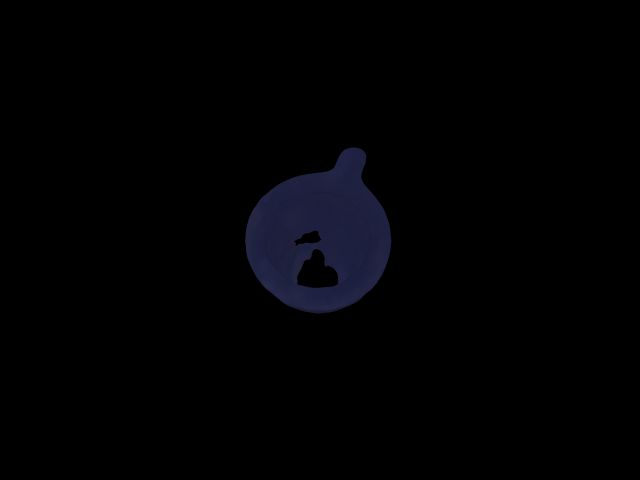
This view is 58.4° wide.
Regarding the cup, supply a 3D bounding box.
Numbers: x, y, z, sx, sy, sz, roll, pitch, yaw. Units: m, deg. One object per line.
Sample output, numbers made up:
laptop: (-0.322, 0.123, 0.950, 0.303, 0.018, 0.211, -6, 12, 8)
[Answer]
cup: (0.004, 0.001, 0.400, 0.091, 0.095, 0.118, 19, 70, 7)
